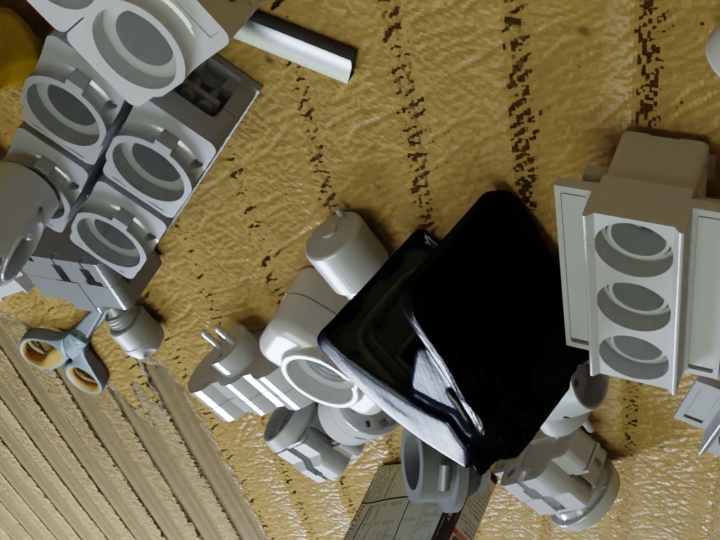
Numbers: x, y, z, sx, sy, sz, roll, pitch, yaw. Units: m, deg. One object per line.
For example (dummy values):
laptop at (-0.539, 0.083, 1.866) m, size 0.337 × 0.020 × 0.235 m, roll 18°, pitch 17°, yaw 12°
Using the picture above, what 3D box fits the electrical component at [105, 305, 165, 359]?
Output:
electrical component at (-0.184, 0.040, 0.847) m, size 0.035 × 0.035 × 0.061 m, roll -5°, pitch 132°, yaw 40°

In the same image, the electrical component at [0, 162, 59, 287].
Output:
electrical component at (-0.222, -0.014, 0.648) m, size 0.044 × 0.077 × 0.079 m, roll 30°, pitch 148°, yaw -1°

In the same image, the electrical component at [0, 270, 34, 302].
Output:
electrical component at (-0.278, -0.015, 0.835) m, size 0.081 × 0.042 × 0.063 m, roll -15°, pitch 124°, yaw 46°

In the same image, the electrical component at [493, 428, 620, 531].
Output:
electrical component at (0.137, 0.138, 0.724) m, size 0.057 × 0.058 × 0.078 m, roll 41°, pitch 145°, yaw -13°

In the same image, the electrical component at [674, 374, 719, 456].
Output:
electrical component at (0.215, 0.071, 0.570) m, size 0.081 × 0.063 × 0.042 m, roll 22°, pitch 147°, yaw 11°

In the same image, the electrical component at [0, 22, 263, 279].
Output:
electrical component at (-0.147, -0.072, 0.643) m, size 0.105 × 0.060 × 0.186 m, roll 34°, pitch 147°, yaw -9°

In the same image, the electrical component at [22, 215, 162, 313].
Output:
electrical component at (-0.196, -0.007, 0.776) m, size 0.089 × 0.050 × 0.055 m, roll 7°, pitch 141°, yaw 29°

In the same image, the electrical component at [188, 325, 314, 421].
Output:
electrical component at (-0.085, 0.066, 0.792) m, size 0.074 × 0.052 × 0.138 m, roll 44°, pitch 144°, yaw -23°

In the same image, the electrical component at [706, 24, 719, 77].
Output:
electrical component at (0.163, -0.099, 0.398) m, size 0.044 × 0.044 × 0.065 m, roll 25°, pitch 142°, yaw 5°

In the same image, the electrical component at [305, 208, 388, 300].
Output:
electrical component at (0.000, 0.000, 0.652) m, size 0.040 × 0.040 × 0.078 m, roll -6°, pitch 134°, yaw 41°

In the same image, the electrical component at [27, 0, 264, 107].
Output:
electrical component at (-0.125, -0.157, 0.500) m, size 0.150 × 0.061 × 0.089 m, roll 46°, pitch 141°, yaw -21°

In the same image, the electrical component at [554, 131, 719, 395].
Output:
electrical component at (0.141, -0.003, 0.523) m, size 0.079 × 0.063 × 0.121 m, roll 12°, pitch 144°, yaw 23°

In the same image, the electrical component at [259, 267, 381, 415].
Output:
electrical component at (-0.015, 0.051, 0.715) m, size 0.095 × 0.059 × 0.053 m, roll 31°, pitch 147°, yaw -4°

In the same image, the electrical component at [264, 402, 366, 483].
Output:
electrical component at (-0.037, 0.125, 0.835) m, size 0.057 × 0.058 × 0.078 m, roll 36°, pitch 147°, yaw -16°

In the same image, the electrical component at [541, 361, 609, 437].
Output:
electrical component at (0.118, 0.076, 0.666) m, size 0.077 × 0.043 × 0.079 m, roll -8°, pitch 132°, yaw 43°

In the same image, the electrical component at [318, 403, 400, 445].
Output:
electrical component at (0.001, 0.097, 0.771) m, size 0.055 × 0.055 × 0.047 m, roll 33°, pitch 150°, yaw -7°
